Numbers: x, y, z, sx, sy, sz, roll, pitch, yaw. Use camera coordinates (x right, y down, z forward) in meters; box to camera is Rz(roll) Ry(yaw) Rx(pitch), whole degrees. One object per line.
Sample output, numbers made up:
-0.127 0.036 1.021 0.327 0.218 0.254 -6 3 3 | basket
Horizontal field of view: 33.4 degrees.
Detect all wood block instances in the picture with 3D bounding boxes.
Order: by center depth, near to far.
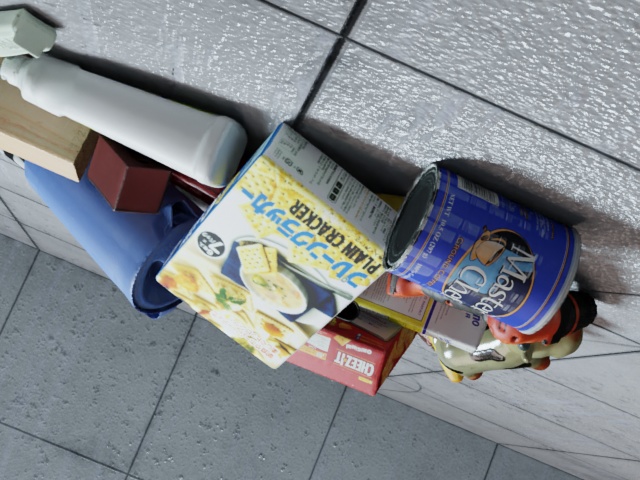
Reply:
-0.337 -0.151 1.141 0.206 0.090 0.091 24 169 -3 | wood block

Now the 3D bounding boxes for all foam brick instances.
-0.193 -0.067 1.081 0.052 0.051 0.078 3 -153 -37 | foam brick

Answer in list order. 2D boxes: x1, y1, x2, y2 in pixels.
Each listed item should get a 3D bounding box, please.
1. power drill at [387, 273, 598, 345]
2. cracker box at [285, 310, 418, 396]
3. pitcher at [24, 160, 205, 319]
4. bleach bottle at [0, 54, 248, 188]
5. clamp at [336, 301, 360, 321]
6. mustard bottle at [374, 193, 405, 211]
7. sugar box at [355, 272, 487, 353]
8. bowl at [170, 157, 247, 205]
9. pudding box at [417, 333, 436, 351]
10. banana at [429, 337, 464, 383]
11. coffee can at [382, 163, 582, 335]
0.180 0.055 1.118 0.188 0.057 0.184 19 -169 36 | power drill
0.033 0.090 1.307 0.164 0.072 0.213 20 -154 15 | cracker box
-0.234 -0.029 1.236 0.243 0.149 0.144 41 -176 27 | pitcher
-0.200 -0.127 1.044 0.251 0.068 0.102 23 -179 9 | bleach bottle
-0.038 0.051 1.198 0.172 0.039 0.120 15 161 47 | clamp
0.050 -0.020 1.083 0.192 0.058 0.096 11 164 43 | mustard bottle
0.112 0.055 1.225 0.176 0.093 0.048 22 169 5 | sugar box
-0.103 -0.064 1.146 0.162 0.055 0.162 29 175 2 | bowl
0.159 0.123 1.490 0.090 0.039 0.114 34 -170 -43 | pudding box
0.129 0.102 1.413 0.198 0.070 0.037 40 -173 18 | banana
0.139 0.008 0.927 0.140 0.103 0.103 24 169 -9 | coffee can
